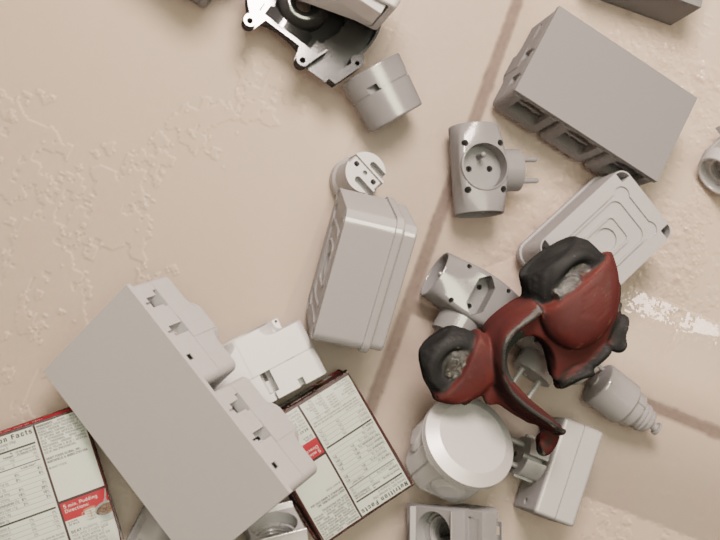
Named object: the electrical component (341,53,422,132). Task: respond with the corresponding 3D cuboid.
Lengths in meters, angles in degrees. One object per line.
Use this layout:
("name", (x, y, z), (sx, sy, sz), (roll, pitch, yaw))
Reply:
("electrical component", (0.020, -0.148, 0.904), (0.055, 0.055, 0.047), (-31, 97, -16))

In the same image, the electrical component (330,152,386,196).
("electrical component", (-0.001, -0.077, 0.895), (0.040, 0.046, 0.040), (1, 85, -14))

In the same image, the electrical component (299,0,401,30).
("electrical component", (-0.012, -0.237, 0.849), (0.096, 0.062, 0.061), (24, 79, -11))

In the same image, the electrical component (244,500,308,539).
("electrical component", (-0.064, 0.222, 0.838), (0.042, 0.081, 0.063), (-9, 109, -15))

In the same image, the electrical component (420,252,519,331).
("electrical component", (0.086, 0.038, 0.908), (0.077, 0.043, 0.079), (32, 78, -10))

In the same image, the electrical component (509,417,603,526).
("electrical component", (0.151, 0.163, 0.911), (0.076, 0.047, 0.083), (23, 79, -12))

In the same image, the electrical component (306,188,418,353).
("electrical component", (0.000, 0.000, 0.854), (0.057, 0.078, 0.113), (13, 108, -11))

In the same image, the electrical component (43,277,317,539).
("electrical component", (-0.131, 0.109, 0.796), (0.105, 0.060, 0.186), (-42, 82, 23))

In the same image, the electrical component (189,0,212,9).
("electrical component", (-0.139, -0.255, 0.868), (0.096, 0.062, 0.061), (31, 78, -10))

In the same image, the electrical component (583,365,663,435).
("electrical component", (0.232, 0.117, 0.941), (0.078, 0.040, 0.040), (37, 77, -8))

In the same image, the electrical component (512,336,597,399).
("electrical component", (0.158, 0.074, 0.924), (0.077, 0.043, 0.079), (38, 77, -9))

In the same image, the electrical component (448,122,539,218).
("electrical component", (0.117, -0.086, 0.928), (0.079, 0.044, 0.077), (-2, 85, -15))

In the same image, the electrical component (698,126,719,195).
("electrical component", (0.345, -0.101, 0.991), (0.055, 0.048, 0.066), (-39, 95, -23))

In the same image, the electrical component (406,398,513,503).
("electrical component", (0.080, 0.147, 0.879), (0.080, 0.051, 0.080), (14, 53, -20))

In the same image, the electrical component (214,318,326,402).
("electrical component", (-0.082, 0.077, 0.856), (0.089, 0.050, 0.055), (-27, 92, -15))

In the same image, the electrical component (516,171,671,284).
("electrical component", (0.202, -0.023, 0.938), (0.113, 0.057, 0.078), (-41, 96, -15))

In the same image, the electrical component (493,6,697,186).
("electrical component", (0.205, -0.147, 0.949), (0.150, 0.062, 0.089), (31, 78, -10))

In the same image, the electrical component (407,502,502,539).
("electrical component", (0.078, 0.212, 0.874), (0.064, 0.081, 0.042), (5, 84, -44))

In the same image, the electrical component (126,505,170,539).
("electrical component", (-0.155, 0.196, 0.831), (0.040, 0.040, 0.046), (30, 83, -10))
